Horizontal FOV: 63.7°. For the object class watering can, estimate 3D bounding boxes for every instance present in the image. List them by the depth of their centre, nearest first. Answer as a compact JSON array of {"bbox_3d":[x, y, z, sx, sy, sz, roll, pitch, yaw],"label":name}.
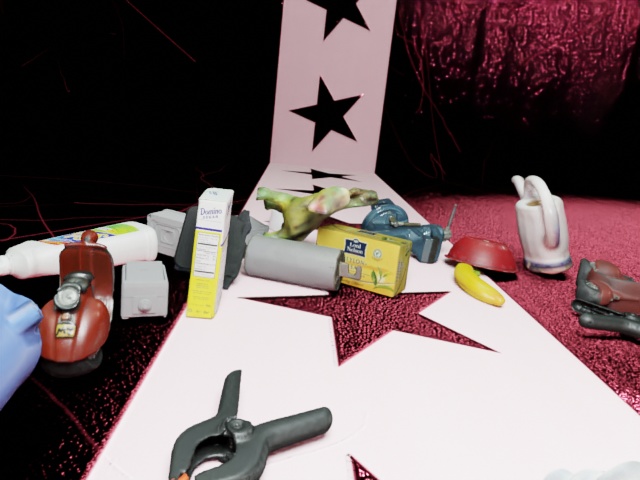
[{"bbox_3d":[0.517,-0.047,1.226,0.104,0.223,0.351,-10,10,13],"label":"watering can"}]

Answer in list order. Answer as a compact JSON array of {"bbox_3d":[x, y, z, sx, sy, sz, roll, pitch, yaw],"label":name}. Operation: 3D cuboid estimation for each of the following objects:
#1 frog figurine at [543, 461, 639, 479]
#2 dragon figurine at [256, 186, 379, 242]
[{"bbox_3d":[0.234,0.201,0.342,0.137,0.122,0.160,39,3,-4],"label":"frog figurine"},{"bbox_3d":[0.003,-0.054,1.065,0.242,0.122,0.409,-9,-2,6],"label":"dragon figurine"}]
